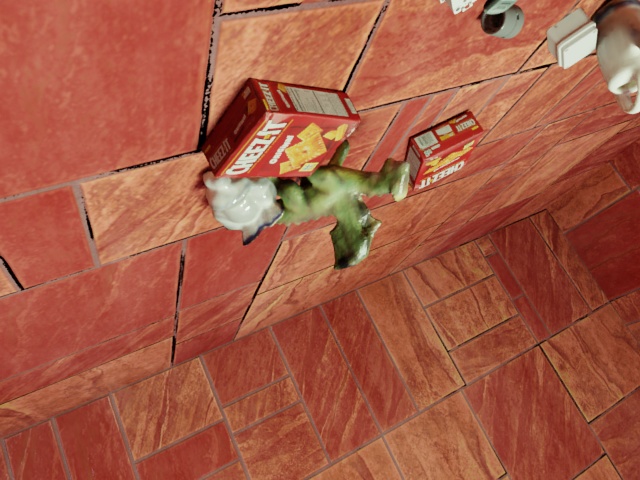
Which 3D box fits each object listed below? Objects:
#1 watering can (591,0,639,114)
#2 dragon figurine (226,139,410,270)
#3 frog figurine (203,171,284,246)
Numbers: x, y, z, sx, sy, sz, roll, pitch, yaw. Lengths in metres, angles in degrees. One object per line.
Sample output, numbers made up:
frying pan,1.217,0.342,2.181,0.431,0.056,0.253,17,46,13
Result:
watering can,0.622,-0.385,1.026,0.103,0.227,0.346,-14,168,18
dragon figurine,0.003,-0.052,1.028,0.405,0.245,0.122,-37,165,23
frog figurine,-0.158,-0.083,0.964,0.136,0.126,0.157,-22,131,37
